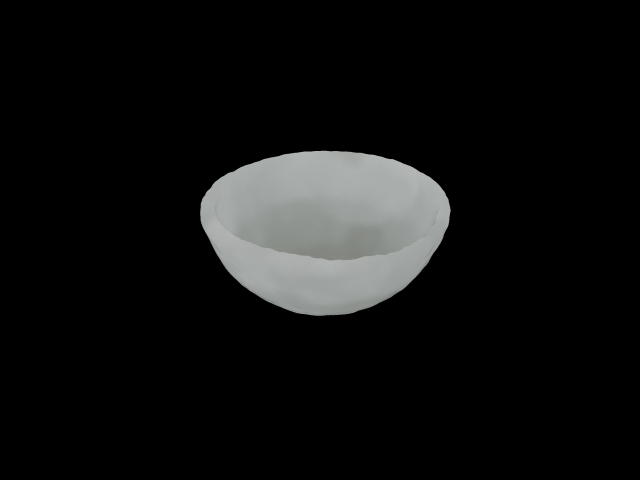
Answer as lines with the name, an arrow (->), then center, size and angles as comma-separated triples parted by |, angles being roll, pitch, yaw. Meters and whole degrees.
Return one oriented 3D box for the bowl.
bowl -> 0.004, 0.001, 0.400 | 0.167, 0.075, 0.167 | 0, 31, 0
